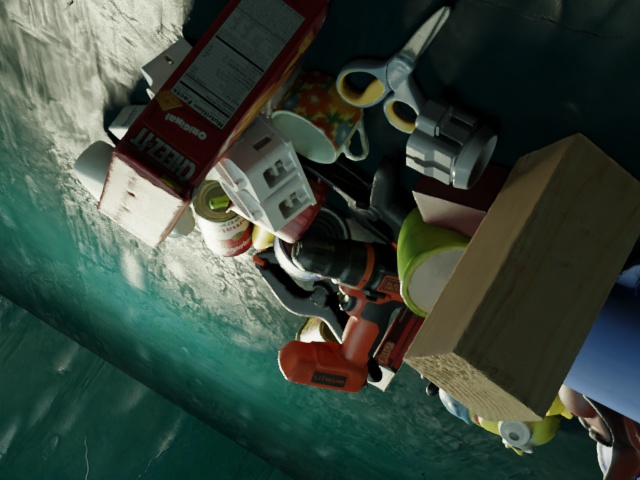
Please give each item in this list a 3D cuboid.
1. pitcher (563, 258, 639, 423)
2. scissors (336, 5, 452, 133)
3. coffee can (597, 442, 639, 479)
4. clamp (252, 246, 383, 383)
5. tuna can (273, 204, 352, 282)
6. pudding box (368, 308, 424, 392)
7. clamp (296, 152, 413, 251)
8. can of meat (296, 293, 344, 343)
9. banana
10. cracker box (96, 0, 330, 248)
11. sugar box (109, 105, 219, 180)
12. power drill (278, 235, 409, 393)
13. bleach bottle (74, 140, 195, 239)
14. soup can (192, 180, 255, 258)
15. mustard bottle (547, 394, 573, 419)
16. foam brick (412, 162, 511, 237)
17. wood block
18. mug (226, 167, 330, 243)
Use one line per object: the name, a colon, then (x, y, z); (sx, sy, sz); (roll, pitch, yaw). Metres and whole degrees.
pitcher: (0.291, 0.090, 0.924); (0.243, 0.149, 0.144); (22, 176, 35)
scissors: (0.079, -0.131, 0.865); (0.096, 0.016, 0.202); (38, 160, -19)
coffee can: (0.373, 0.220, 1.115); (0.102, 0.102, 0.140); (36, 160, -10)
clamp: (0.015, 0.055, 1.275); (0.210, 0.036, 0.165); (34, 121, 16)
tuna can: (-0.008, 0.001, 1.204); (0.086, 0.086, 0.034); (33, 159, 0)
pudding box: (0.095, 0.138, 1.362); (0.039, 0.090, 0.113); (29, 160, 8)
clamp: (0.059, -0.041, 1.073); (0.120, 0.039, 0.171); (19, 163, 49)
can of meat: (0.024, 0.102, 1.371); (0.057, 0.102, 0.084); (37, 158, -9)
banana: (-0.071, -0.033, 1.255); (0.070, 0.037, 0.197); (-15, 161, 8)
cracker box: (-0.089, -0.109, 0.878); (0.072, 0.213, 0.164); (35, 160, -5)
sugar box: (-0.161, -0.113, 1.229); (0.177, 0.048, 0.093); (12, 152, 51)
power drill: (0.025, 0.081, 1.176); (0.184, 0.057, 0.188); (15, 125, -24)
bleach bottle: (-0.223, -0.052, 1.352); (0.251, 0.068, 0.102); (30, 164, 51)
soup can: (-0.118, -0.030, 1.323); (0.068, 0.068, 0.102); (27, 159, 15)
mustard bottle: (0.232, 0.153, 1.238); (0.192, 0.058, 0.096); (28, 158, 12)
foam brick: (0.131, -0.040, 0.950); (0.078, 0.051, 0.053); (20, 156, 32)
wood block: (0.165, 0.031, 0.834); (0.090, 0.206, 0.091); (37, 160, -11)
mug: (-0.036, -0.057, 1.128); (0.081, 0.093, 0.117); (31, 124, -9)
